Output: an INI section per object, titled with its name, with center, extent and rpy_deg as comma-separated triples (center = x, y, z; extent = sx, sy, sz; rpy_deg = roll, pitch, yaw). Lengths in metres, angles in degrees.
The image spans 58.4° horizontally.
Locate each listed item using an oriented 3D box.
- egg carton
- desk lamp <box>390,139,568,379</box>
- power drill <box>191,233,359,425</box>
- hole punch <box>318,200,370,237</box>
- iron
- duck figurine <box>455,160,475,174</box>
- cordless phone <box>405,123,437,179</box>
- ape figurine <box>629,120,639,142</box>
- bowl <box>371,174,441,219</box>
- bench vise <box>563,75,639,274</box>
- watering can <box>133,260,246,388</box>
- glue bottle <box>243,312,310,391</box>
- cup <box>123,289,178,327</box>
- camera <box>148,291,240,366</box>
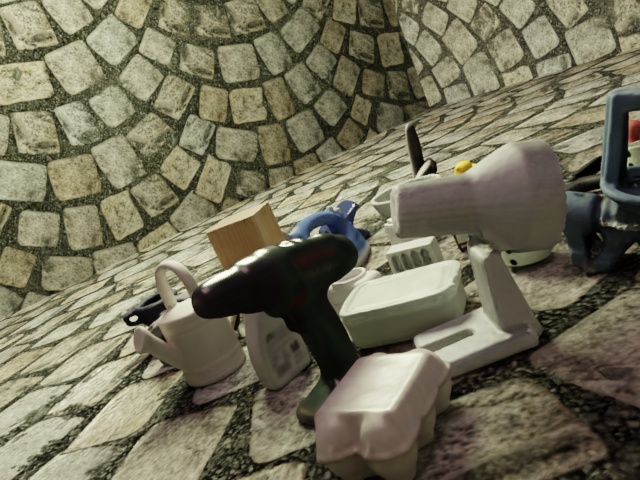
[egg carton]
center = 0.063, 0.163, 0.549
extent = 0.107, 0.069, 0.151
rpy_deg = -14, 16, 34
[desk lamp]
center = 0.175, 0.016, 0.629
extent = 0.203, 0.214, 0.118
rpy_deg = -23, 13, 1
[power drill]
center = -0.020, 0.096, 0.649
extent = 0.075, 0.208, 0.230
rpy_deg = -11, 18, 41
[hole punch]
center = 0.047, -0.034, 1.323
extent = 0.101, 0.091, 0.108
rpy_deg = -27, 14, -17
[iron]
center = 0.010, 0.004, 1.120
extent = 0.118, 0.141, 0.259
rpy_deg = -13, 16, 37
[duck figurine]
center = 0.319, -0.129, 1.252
extent = 0.105, 0.086, 0.077
rpy_deg = -32, 16, -33
[cordless phone]
center = 0.239, -0.194, 1.429
extent = 0.094, 0.185, 0.147
rpy_deg = -20, 14, 15
[ape figurine]
center = 0.547, -0.163, 0.985
extent = 0.076, 0.092, 0.078
rpy_deg = -13, 16, 36
[bowl]
center = 0.205, -0.084, 1.293
extent = 0.167, 0.075, 0.167
rpy_deg = -22, 13, 6
[bench vise]
center = 0.347, -0.069, 0.664
extent = 0.207, 0.220, 0.122
rpy_deg = -16, 15, 27
[watering can]
center = -0.202, 0.124, 0.883
extent = 0.100, 0.194, 0.173
rpy_deg = -17, 15, 26
[glue bottle]
center = -0.076, 0.110, 0.768
extent = 0.078, 0.173, 0.037
rpy_deg = -33, 17, -38
[cup]
center = -0.325, 0.164, 1.152
extent = 0.118, 0.095, 0.091
rpy_deg = -26, 13, -12
[camera]
center = -0.223, 0.147, 1.036
extent = 0.136, 0.101, 0.143
rpy_deg = -11, 18, 42
